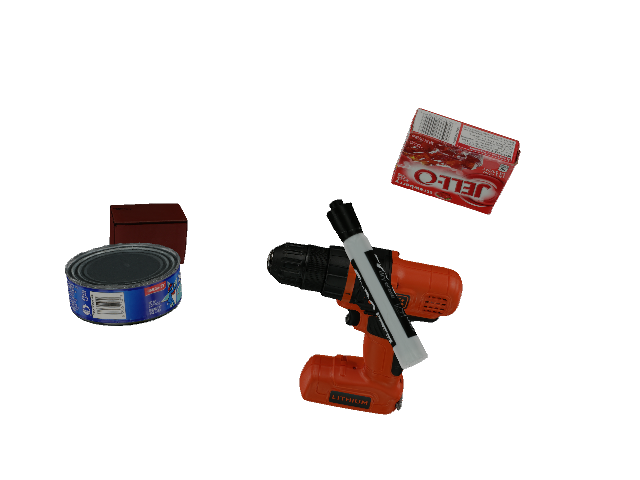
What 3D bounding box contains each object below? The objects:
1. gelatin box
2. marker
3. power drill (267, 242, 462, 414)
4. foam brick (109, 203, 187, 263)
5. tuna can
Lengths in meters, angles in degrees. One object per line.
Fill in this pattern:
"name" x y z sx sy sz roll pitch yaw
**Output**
"gelatin box" 0.109 -0.063 0.871 0.089 0.030 0.073 19 -33 1
"marker" 0.036 0.027 0.704 0.020 0.121 0.020 -24 -14 -7
"power drill" 0.030 0.085 1.041 0.184 0.188 0.057 11 42 -1
"foam brick" -0.185 -0.007 1.144 0.078 0.051 0.053 -2 24 -15
"tuna can" -0.148 0.032 0.806 0.086 0.034 0.086 -1 21 0
